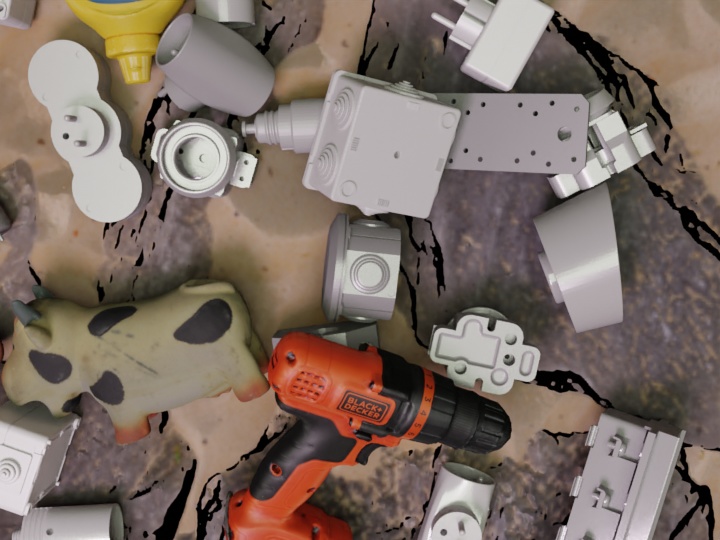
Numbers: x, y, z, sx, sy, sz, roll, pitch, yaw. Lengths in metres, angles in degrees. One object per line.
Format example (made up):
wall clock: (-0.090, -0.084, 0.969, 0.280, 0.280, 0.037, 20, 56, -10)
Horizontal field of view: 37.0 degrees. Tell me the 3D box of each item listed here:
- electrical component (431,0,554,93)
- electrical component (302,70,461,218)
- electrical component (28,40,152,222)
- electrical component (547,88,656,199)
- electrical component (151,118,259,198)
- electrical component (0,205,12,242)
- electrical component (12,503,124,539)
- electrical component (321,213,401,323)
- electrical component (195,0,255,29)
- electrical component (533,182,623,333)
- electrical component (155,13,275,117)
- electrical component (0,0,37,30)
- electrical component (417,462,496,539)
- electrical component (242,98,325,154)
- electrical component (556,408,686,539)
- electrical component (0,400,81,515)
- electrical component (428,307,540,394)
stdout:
electrical component: (0.091, -0.177, 0.788, 0.077, 0.047, 0.065, 29, 96, -2)
electrical component: (0.017, -0.088, 0.774, 0.100, 0.048, 0.099, 9, 106, -30)
electrical component: (-0.201, -0.101, 0.790, 0.052, 0.073, 0.138, -20, 95, 3)
electrical component: (0.168, -0.096, 0.790, 0.078, 0.058, 0.057, -28, 97, 4)
electrical component: (-0.118, -0.083, 0.798, 0.078, 0.057, 0.058, 17, 96, 0)
electrical component: (-0.298, -0.051, 0.814, 0.040, 0.040, 0.078, -31, 93, 4)
electrical component: (-0.229, 0.205, 0.836, 0.081, 0.043, 0.043, -4, 96, 2)
electrical component: (0.000, 0.000, 0.793, 0.051, 0.080, 0.080, 6, 96, -4)
electrical component: (-0.101, -0.221, 0.790, 0.043, 0.043, 0.081, -3, 96, 2)
electrical component: (0.165, -0.006, 0.779, 0.064, 0.099, 0.099, -21, 95, 10)
electrical component: (-0.117, -0.141, 0.791, 0.077, 0.043, 0.079, 28, 140, -37)
electrical component: (-0.268, -0.230, 0.785, 0.062, 0.061, 0.096, 13, 94, 2)
electrical component: (0.072, 0.193, 0.809, 0.043, 0.079, 0.077, 18, 96, 0)
electrical component: (-0.049, -0.107, 0.802, 0.078, 0.040, 0.040, -3, 96, 2)
electrical component: (0.195, 0.170, 0.811, 0.063, 0.079, 0.121, 18, 96, 22)
electrical component: (-0.259, 0.137, 0.803, 0.061, 0.096, 0.061, 19, 95, 0)
electrical component: (0.091, 0.059, 0.806, 0.078, 0.057, 0.058, 12, 96, 0)
